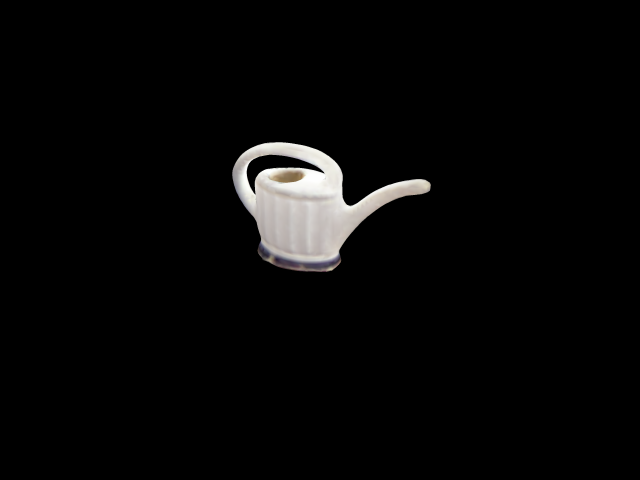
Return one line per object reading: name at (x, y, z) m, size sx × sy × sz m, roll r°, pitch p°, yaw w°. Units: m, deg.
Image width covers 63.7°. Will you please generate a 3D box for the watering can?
watering can at (0.003, -0.043, 0.850) m, size 0.349 × 0.219 × 0.106 m, roll 15°, pitch 33°, yaw 24°
